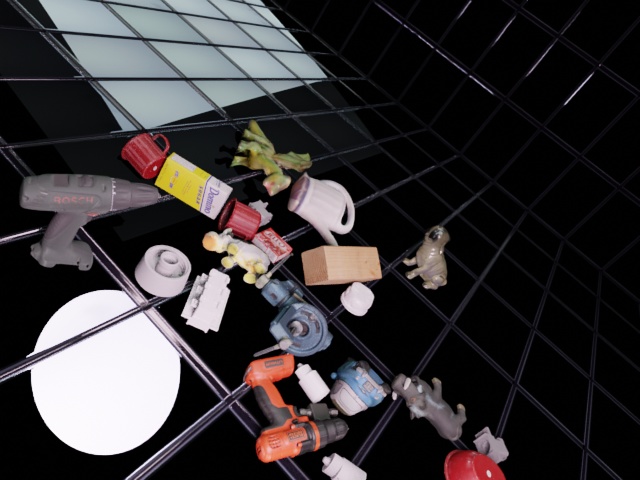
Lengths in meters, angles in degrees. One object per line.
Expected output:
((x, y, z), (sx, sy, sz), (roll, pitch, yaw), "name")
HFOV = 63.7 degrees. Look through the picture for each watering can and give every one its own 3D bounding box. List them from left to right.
((0.005, -0.079, 1.565), (0.223, 0.102, 0.356), (26, 41, -15), "watering can")

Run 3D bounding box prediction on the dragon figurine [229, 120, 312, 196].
((-0.143, -0.268, 1.612), (0.242, 0.119, 0.420), (18, 35, -8), "dragon figurine")
